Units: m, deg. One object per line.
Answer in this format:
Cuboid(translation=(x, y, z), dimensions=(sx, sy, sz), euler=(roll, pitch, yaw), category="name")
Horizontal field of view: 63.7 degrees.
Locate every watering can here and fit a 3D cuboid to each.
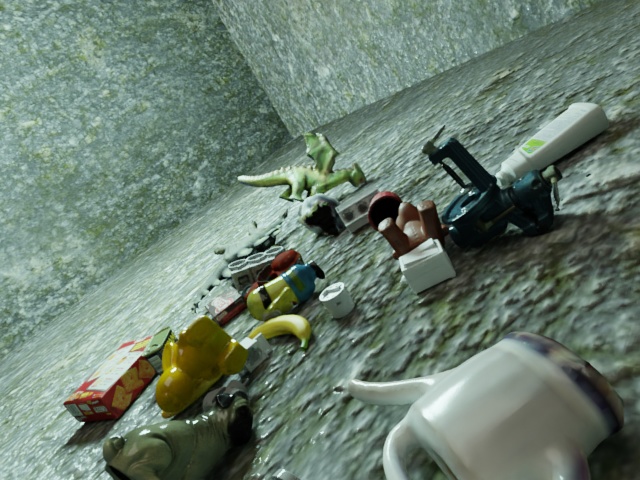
Cuboid(translation=(0.154, 0.176, 0.542), dimensions=(0.225, 0.103, 0.350), euler=(-33, 17, -7), category="watering can")

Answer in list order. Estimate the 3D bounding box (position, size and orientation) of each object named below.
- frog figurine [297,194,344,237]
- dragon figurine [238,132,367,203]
Cuboid(translation=(0.004, -0.074, 1.468), dimensions=(0.137, 0.122, 0.160), euler=(2, 9, -2), category="frog figurine")
Cuboid(translation=(-0.046, -0.237, 1.701), dimensions=(0.122, 0.410, 0.243), euler=(178, 111, -88), category="dragon figurine")
